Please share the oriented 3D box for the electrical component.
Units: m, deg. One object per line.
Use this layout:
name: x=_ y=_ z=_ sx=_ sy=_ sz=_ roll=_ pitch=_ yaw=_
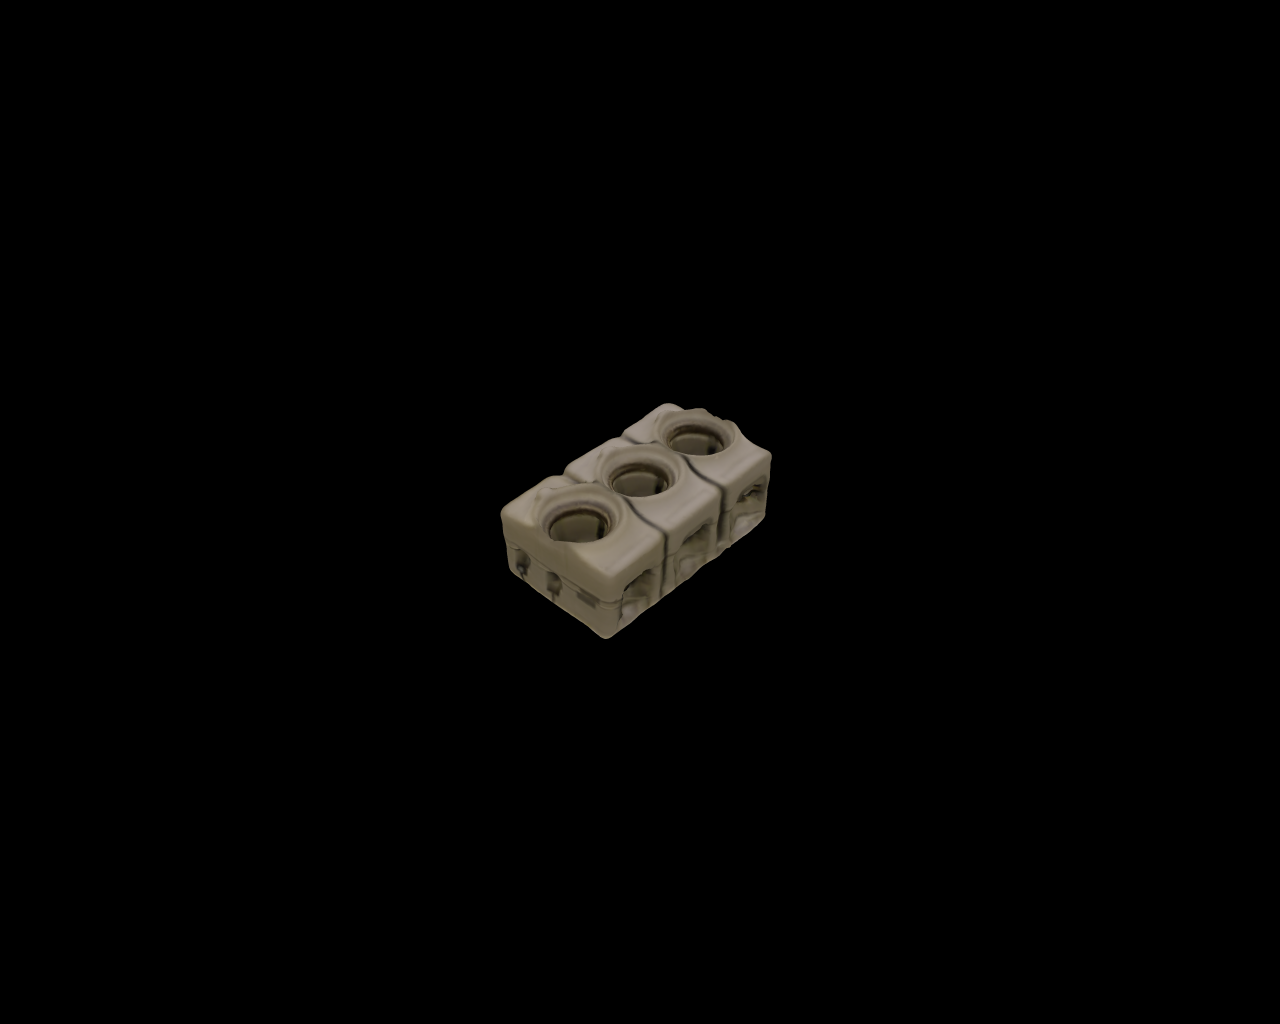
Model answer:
electrical component: x=0.001 y=-0.003 z=0.650 sx=0.089 sy=0.061 sz=0.150 roll=31 pitch=49 yaw=31
